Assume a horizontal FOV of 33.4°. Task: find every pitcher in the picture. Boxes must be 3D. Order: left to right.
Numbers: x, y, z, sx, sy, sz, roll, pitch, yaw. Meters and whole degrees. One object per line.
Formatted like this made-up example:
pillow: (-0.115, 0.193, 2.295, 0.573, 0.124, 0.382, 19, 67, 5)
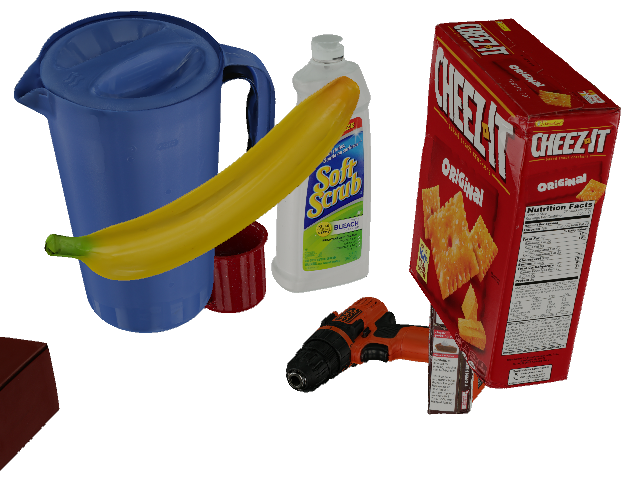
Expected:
pitcher: (-0.130, -0.046, 0.837, 0.149, 0.243, 0.144, 21, 45, 18)

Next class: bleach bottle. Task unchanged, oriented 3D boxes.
bleach bottle: (0.000, -0.076, 1.055, 0.102, 0.251, 0.068, -11, 28, -19)

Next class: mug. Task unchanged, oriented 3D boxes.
mug: (-0.111, 0.036, 1.221, 0.093, 0.081, 0.117, 14, 35, 25)

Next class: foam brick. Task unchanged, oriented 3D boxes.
foam brick: (-0.211, 0.103, 0.675, 0.053, 0.051, 0.078, 6, 29, 22)

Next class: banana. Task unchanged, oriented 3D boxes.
banana: (-0.058, -0.026, 0.621, 0.198, 0.037, 0.069, -31, -18, -3)

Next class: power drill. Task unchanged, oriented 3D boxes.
power drill: (0.078, 0.120, 1.113, 0.188, 0.057, 0.184, 11, 26, 27)

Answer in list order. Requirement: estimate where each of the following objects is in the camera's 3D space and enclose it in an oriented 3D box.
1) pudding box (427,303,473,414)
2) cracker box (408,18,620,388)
pudding box: (0.112, 0.083, 0.923, 0.039, 0.090, 0.113, 1, 26, 4)
cracker box: (0.126, -0.028, 0.759, 0.072, 0.214, 0.164, -7, 33, -14)
